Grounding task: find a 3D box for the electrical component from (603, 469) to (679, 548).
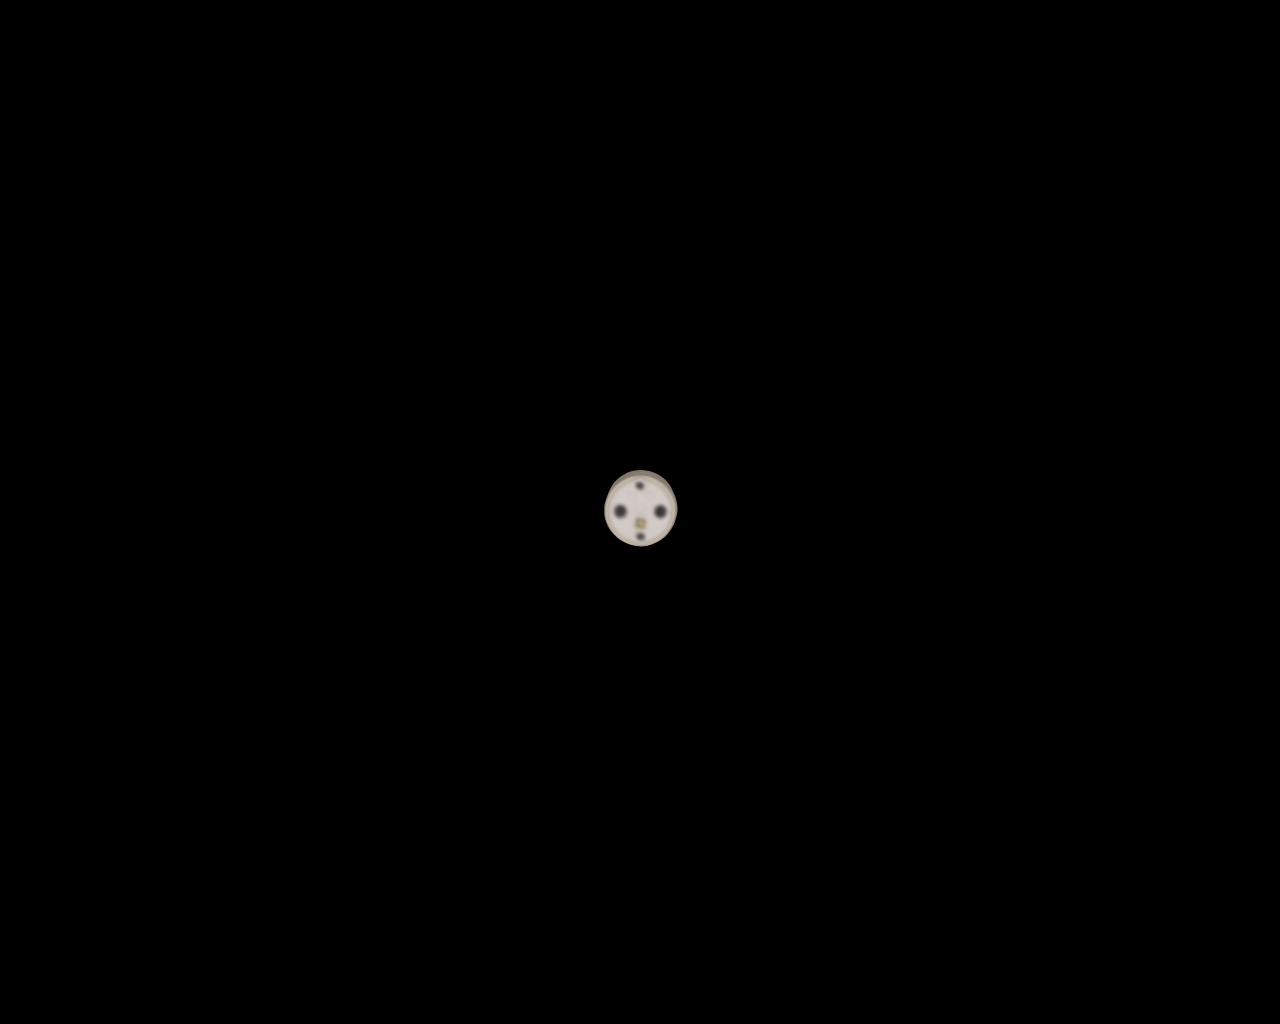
[{"bbox_3d":[0.001,-0.003,0.650,0.045,0.045,0.055,0,5,0],"label":"electrical component"}]
